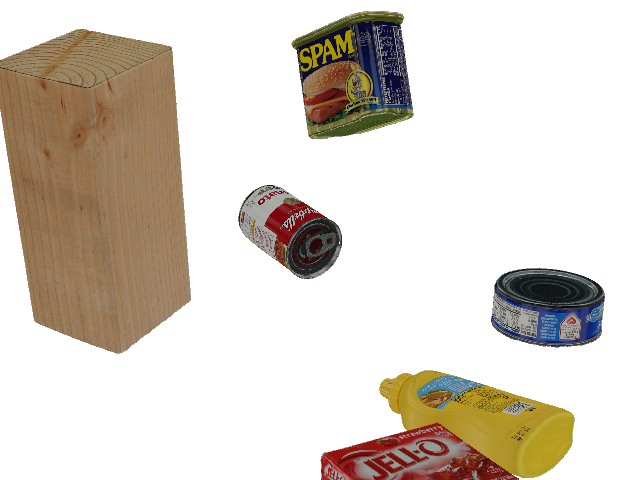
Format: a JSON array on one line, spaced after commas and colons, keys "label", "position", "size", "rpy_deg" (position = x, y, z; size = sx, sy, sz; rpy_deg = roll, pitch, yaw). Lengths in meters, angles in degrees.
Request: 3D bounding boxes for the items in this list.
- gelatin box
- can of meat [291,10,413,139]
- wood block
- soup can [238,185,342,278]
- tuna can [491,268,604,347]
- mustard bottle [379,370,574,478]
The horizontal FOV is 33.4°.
[{"label": "gelatin box", "position": [0.055, 0.138, 0.605], "size": [0.089, 0.030, 0.073], "rpy_deg": [-7, 22, -33]}, {"label": "can of meat", "position": [0.027, -0.134, 0.885], "size": [0.057, 0.084, 0.102], "rpy_deg": [-6, -4, -40]}, {"label": "wood block", "position": [-0.160, -0.035, 0.774], "size": [0.090, 0.206, 0.090], "rpy_deg": [16, 33, 28]}, {"label": "soup can", "position": [-0.033, -0.011, 1.126], "size": [0.068, 0.068, 0.102], "rpy_deg": [0, 23, -37]}, {"label": "tuna can", "position": [0.178, 0.051, 0.834], "size": [0.086, 0.034, 0.086], "rpy_deg": [1, 19, -1]}, {"label": "mustard bottle", "position": [0.135, 0.165, 1.013], "size": [0.192, 0.058, 0.096], "rpy_deg": [14, 22, 40]}]
